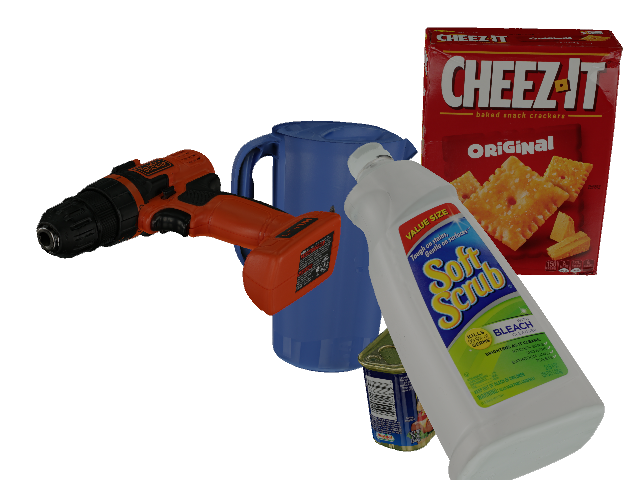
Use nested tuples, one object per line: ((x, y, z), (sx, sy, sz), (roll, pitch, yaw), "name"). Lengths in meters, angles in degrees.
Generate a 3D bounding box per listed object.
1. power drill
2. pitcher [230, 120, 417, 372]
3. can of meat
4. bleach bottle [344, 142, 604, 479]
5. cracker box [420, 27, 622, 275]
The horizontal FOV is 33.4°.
((-0.093, -0.008, 0.810), (0.188, 0.057, 0.184), (23, 32, 24), "power drill")
((0.001, 0.004, 1.068), (0.149, 0.243, 0.144), (10, 16, 22), "pitcher")
((0.081, 0.124, 0.941), (0.058, 0.084, 0.101), (6, 25, 32), "can of meat")
((0.076, 0.033, 0.697), (0.102, 0.251, 0.068), (-16, -35, -20), "bleach bottle")
((0.170, -0.075, 0.946), (0.164, 0.214, 0.072), (1, 24, 3), "cracker box")
